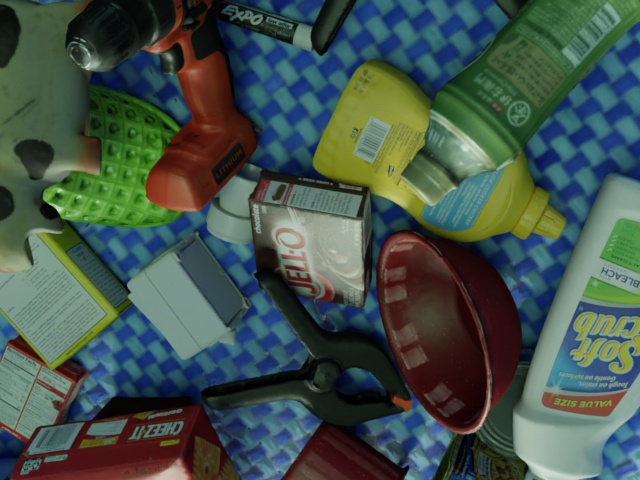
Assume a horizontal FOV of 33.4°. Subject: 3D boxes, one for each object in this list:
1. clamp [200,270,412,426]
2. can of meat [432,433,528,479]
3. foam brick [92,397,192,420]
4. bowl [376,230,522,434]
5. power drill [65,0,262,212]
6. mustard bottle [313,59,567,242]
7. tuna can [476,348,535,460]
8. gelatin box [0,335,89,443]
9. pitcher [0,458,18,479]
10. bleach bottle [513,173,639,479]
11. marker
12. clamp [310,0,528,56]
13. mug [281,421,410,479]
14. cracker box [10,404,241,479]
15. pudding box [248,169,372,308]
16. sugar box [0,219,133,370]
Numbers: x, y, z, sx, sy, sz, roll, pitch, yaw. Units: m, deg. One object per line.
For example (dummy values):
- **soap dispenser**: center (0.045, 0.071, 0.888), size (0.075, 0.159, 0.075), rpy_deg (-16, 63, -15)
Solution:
- **clamp**: center (-0.001, 0.094, 0.863), size (0.171, 0.039, 0.120), rpy_deg (13, 108, -17)
- **can of meat**: center (0.133, 0.204, 0.854), size (0.084, 0.102, 0.057), rpy_deg (28, 111, 7)
- **foam brick**: center (-0.154, 0.173, 0.944), size (0.078, 0.051, 0.053), rpy_deg (-3, 107, 15)
- **bowl**: center (0.105, 0.063, 0.813), size (0.055, 0.162, 0.162), rpy_deg (-17, 106, -21)
- **power drill**: center (-0.104, -0.115, 0.766), size (0.057, 0.184, 0.188), rpy_deg (16, 134, 23)
- **mustard bottle**: center (0.097, -0.053, 0.805), size (0.191, 0.058, 0.096), rpy_deg (28, 112, 4)
- **tuna can**: center (0.164, 0.131, 0.859), size (0.086, 0.033, 0.086), rpy_deg (4, 108, 13)
- **gelatin box**: center (-0.261, 0.139, 0.972), size (0.073, 0.030, 0.089), rpy_deg (29, 111, 5)
- **pitcher**: center (-0.330, 0.271, 0.988), size (0.243, 0.144, 0.149), rpy_deg (-3, 94, 19)
- **bleach bottle**: center (0.214, 0.083, 0.789), size (0.102, 0.068, 0.251), rpy_deg (20, 100, 8)
- **marker**: center (-0.060, -0.174, 0.828), size (0.121, 0.020, 0.020), rpy_deg (20, 111, 8)
- **clamp**: center (0.074, -0.237, 0.764), size (0.164, 0.036, 0.210), rpy_deg (3, 106, 9)
- **mug**: center (0.013, 0.209, 0.901), size (0.081, 0.093, 0.117), rpy_deg (35, 148, 7)
- **cracker box**: center (-0.140, 0.247, 0.907), size (0.164, 0.072, 0.213), rpy_deg (-11, 120, 20)
- **pudding box**: center (-0.005, 0.001, 0.834), size (0.090, 0.039, 0.113), rpy_deg (9, 139, 11)
- **sugar box**: center (-0.253, 0.018, 0.925), size (0.093, 0.048, 0.176), rpy_deg (-39, 91, 21)
